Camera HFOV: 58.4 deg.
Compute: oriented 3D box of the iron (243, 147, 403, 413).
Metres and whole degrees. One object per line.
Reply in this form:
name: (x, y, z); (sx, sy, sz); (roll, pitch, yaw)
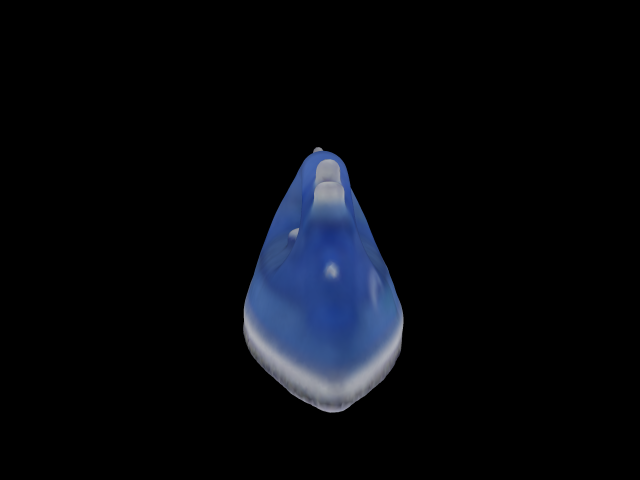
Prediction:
iron: (0.004, 0.001, 0.400); (0.118, 0.141, 0.258); (0, 7, -3)
